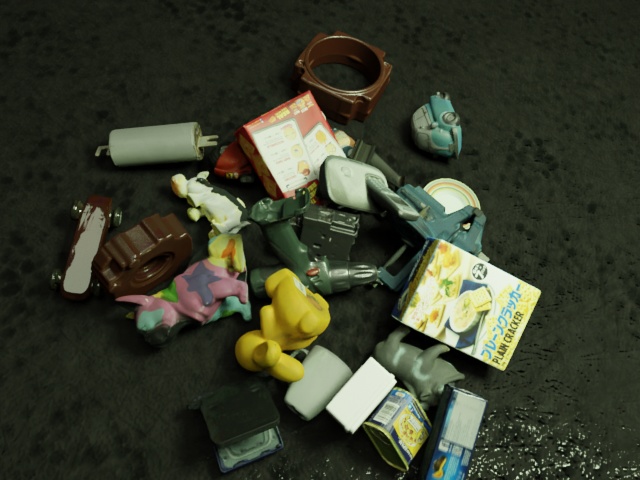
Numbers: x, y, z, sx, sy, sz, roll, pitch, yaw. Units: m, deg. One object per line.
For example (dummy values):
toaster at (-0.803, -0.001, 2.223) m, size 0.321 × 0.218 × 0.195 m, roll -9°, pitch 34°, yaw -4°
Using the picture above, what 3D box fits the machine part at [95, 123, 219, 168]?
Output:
machine part at (-0.321, -0.187, 1.062) m, size 0.243 × 0.079 × 0.079 m, roll -5°, pitch 61°, yaw 3°

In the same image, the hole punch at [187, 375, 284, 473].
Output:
hole punch at (-0.124, 0.289, 0.848) m, size 0.142 × 0.092 × 0.116 m, roll -18°, pitch 36°, yaw -15°

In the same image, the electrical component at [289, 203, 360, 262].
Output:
electrical component at (-0.002, -0.003, 1.001) m, size 0.134 × 0.114 × 0.058 m, roll 11°, pitch 32°, yaw -3°

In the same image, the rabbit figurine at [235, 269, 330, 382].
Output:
rabbit figurine at (-0.067, 0.162, 0.889) m, size 0.173 × 0.121 × 0.162 m, roll -38°, pitch 34°, yaw 10°

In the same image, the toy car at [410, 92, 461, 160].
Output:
toy car at (0.253, -0.252, 1.199) m, size 0.103 × 0.109 × 0.162 m, roll -12°, pitch 53°, yaw 4°

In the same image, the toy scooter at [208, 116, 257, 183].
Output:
toy scooter at (-0.131, -0.174, 1.107) m, size 0.135 × 0.075 × 0.184 m, roll 34°, pitch 57°, yaw 9°

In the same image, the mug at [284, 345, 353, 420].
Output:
mug at (-0.018, 0.234, 0.892) m, size 0.110 × 0.080 × 0.107 m, roll 30°, pitch 64°, yaw 19°

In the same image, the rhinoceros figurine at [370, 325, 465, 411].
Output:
rhinoceros figurine at (0.179, 0.231, 0.926) m, size 0.190 × 0.073 × 0.112 m, roll 33°, pitch 60°, yaw 9°

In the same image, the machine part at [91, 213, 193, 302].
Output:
machine part at (-0.295, 0.033, 0.909) m, size 0.179 × 0.179 × 0.056 m, roll -37°, pitch 76°, yaw -25°

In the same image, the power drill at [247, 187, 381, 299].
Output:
power drill at (-0.025, 0.014, 0.939) m, size 0.232 × 0.207 × 0.086 m, roll -13°, pitch 39°, yaw 7°

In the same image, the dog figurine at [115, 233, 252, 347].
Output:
dog figurine at (-0.232, 0.084, 0.926) m, size 0.219 × 0.108 × 0.191 m, roll -6°, pitch 63°, yaw -10°

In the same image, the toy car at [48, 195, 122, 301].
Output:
toy car at (-0.416, 0.013, 0.964) m, size 0.089 × 0.053 × 0.202 m, roll 8°, pitch 64°, yaw -10°

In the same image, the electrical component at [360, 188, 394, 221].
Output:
electrical component at (0.127, -0.071, 1.118) m, size 0.094 × 0.021 × 0.063 m, roll -29°, pitch 70°, yaw -23°

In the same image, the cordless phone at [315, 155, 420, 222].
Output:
cordless phone at (0.085, -0.079, 0.974) m, size 0.146 × 0.088 × 0.184 m, roll 12°, pitch 19°, yaw -31°

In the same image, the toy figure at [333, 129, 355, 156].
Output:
toy figure at (0.056, -0.185, 1.154) m, size 0.064 × 0.058 × 0.154 m, roll 10°, pitch 46°, yaw -57°

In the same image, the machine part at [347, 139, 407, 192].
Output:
machine part at (0.120, -0.148, 1.102) m, size 0.139 × 0.039 × 0.084 m, roll 37°, pitch 41°, yaw -13°

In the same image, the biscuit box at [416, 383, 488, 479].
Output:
biscuit box at (0.199, 0.333, 0.838) m, size 0.059 × 0.063 × 0.202 m, roll 19°, pitch 84°, yaw 3°

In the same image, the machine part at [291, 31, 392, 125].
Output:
machine part at (0.051, -0.379, 1.244) m, size 0.201 × 0.087 × 0.201 m, roll 27°, pitch 61°, yaw 6°

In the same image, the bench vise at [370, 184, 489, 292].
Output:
bench vise at (0.196, 0.016, 1.032) m, size 0.224 × 0.129 × 0.240 m, roll 44°, pitch 83°, yaw 5°

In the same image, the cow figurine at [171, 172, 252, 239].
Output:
cow figurine at (-0.210, -0.077, 1.040) m, size 0.098 × 0.068 × 0.167 m, roll -35°, pitch 75°, yaw -31°
